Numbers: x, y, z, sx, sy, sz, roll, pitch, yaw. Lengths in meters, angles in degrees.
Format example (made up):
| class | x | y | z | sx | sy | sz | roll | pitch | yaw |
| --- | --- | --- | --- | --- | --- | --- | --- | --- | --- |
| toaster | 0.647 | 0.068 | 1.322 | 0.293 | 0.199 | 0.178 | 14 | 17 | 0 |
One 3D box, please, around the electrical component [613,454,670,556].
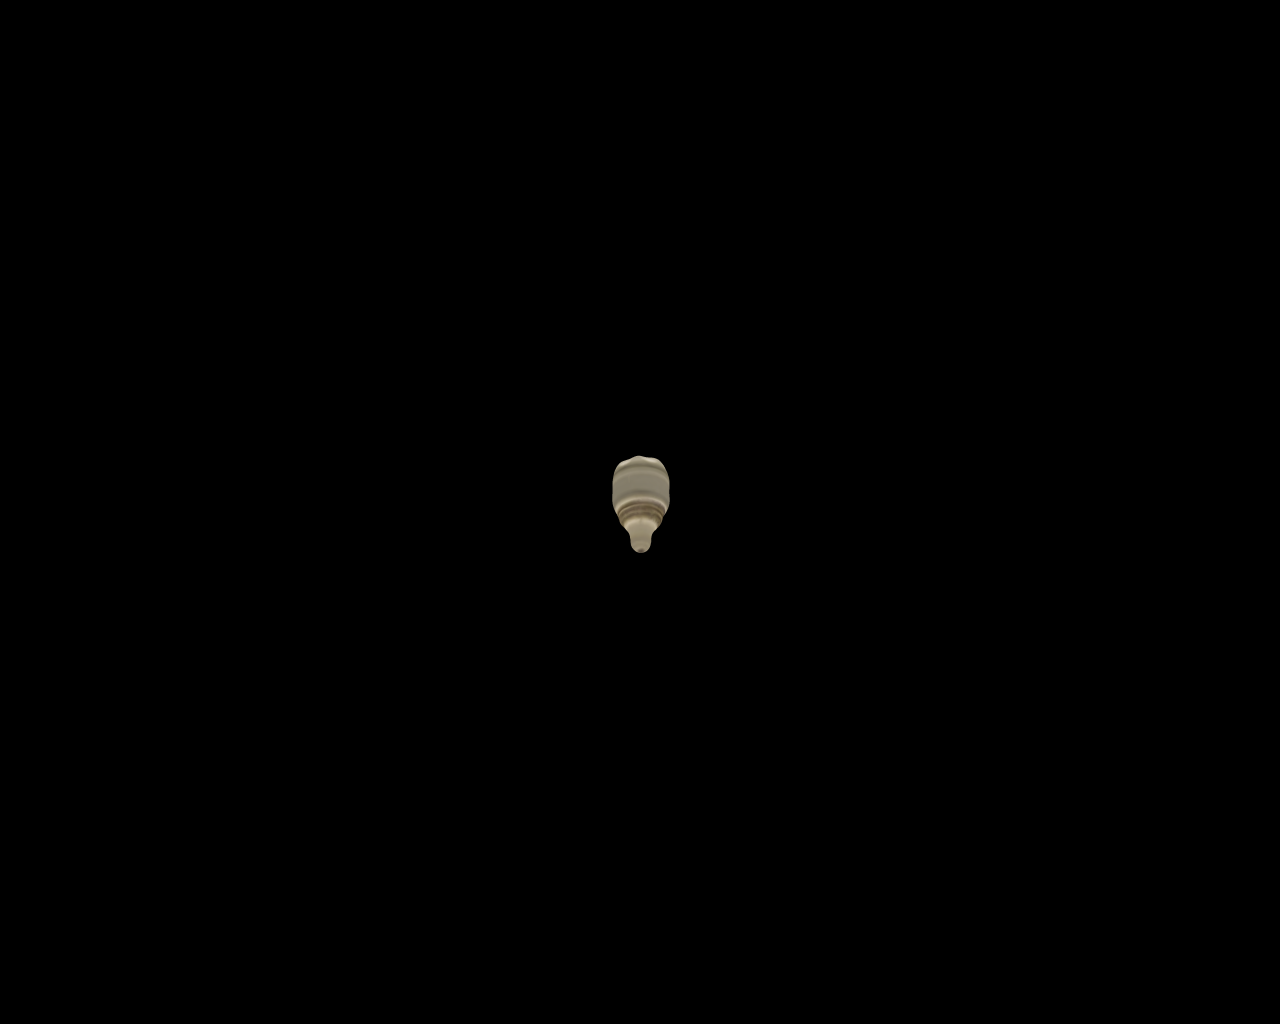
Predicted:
| class | x | y | z | sx | sy | sz | roll | pitch | yaw |
| --- | --- | --- | --- | --- | --- | --- | --- | --- | --- |
| electrical component | 0.001 | -0.003 | 0.650 | 0.035 | 0.061 | 0.035 | 0 | -32 | 0 |
